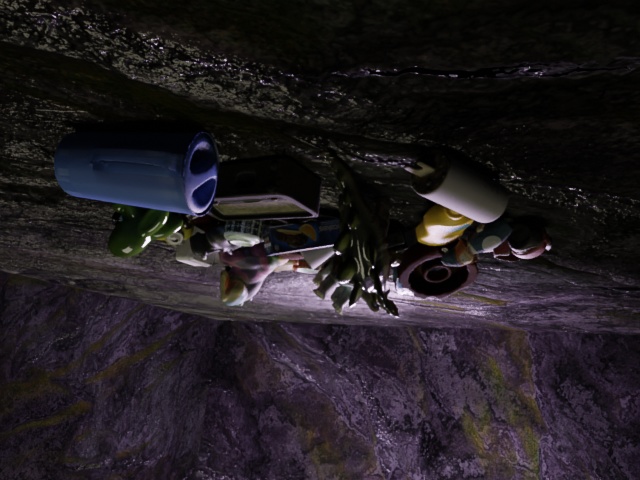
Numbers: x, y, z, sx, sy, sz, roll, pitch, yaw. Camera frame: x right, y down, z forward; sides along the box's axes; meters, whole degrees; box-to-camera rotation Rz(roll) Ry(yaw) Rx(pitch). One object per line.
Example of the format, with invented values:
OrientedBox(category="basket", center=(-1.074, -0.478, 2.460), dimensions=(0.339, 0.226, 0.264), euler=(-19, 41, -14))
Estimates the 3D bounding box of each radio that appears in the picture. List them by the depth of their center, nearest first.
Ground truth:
OrientedBox(category="radio", center=(-0.124, -0.089, 0.993), dimensions=(0.230, 0.073, 0.131), euler=(-3, 163, 27))

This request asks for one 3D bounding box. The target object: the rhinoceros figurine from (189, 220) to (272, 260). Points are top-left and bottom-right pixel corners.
OrientedBox(category="rhinoceros figurine", center=(-0.197, -0.013, 1.208), dimensions=(0.190, 0.073, 0.112), euler=(-15, 169, -18))

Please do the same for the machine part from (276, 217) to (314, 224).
OrientedBox(category="machine part", center=(-0.062, -0.062, 1.148), dimensions=(0.084, 0.039, 0.139), euler=(25, 159, -30))

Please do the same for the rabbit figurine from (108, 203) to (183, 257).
OrientedBox(category="rabbit figurine", center=(-0.351, -0.046, 1.054), dimensions=(0.159, 0.170, 0.121), euler=(3, 165, 13))

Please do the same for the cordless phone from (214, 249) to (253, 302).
OrientedBox(category="cordless phone", center=(-0.224, 0.072, 1.422), dimensions=(0.147, 0.184, 0.088), euler=(0, 168, 21))

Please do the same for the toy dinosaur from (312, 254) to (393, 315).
OrientedBox(category="toy dinosaur", center=(0.077, 0.086, 1.451), dimensions=(0.131, 0.192, 0.405), euler=(44, -177, -13))

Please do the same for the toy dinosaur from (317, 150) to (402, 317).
OrientedBox(category="toy dinosaur", center=(0.082, 0.000, 1.015), dimensions=(0.105, 0.199, 0.470), euler=(-11, 127, 19))

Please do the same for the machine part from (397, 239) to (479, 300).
OrientedBox(category="machine part", center=(0.264, 0.064, 1.218), dimensions=(0.179, 0.056, 0.179), euler=(-2, 137, -2))

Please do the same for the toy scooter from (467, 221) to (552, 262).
OrientedBox(category="toy scooter", center=(0.423, 0.009, 1.156), dimensions=(0.135, 0.075, 0.184), euler=(16, 165, -34))

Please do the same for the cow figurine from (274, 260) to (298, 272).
OrientedBox(category="cow figurine", center=(-0.125, 0.053, 1.511), dimensions=(0.127, 0.085, 0.195), euler=(1, 168, -5))

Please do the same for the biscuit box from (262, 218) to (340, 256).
OrientedBox(category="biscuit box", center=(-0.019, -0.009, 1.162), dimensions=(0.203, 0.059, 0.063), euler=(-9, 176, -20))

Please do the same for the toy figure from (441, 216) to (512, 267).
OrientedBox(category="toy figure", center=(0.318, 0.009, 1.104), dimensions=(0.154, 0.064, 0.058), euler=(-38, -176, 15))

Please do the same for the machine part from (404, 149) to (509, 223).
OrientedBox(category="machine part", center=(0.229, -0.084, 0.872), dimensions=(0.243, 0.079, 0.079), euler=(19, 160, -37))

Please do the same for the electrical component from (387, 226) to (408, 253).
OrientedBox(category="electrical component", center=(0.132, 0.012, 1.232), dimensions=(0.115, 0.058, 0.134), euler=(-17, 179, -33))

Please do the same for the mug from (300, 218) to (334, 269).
OrientedBox(category="mug", center=(-0.003, -0.004, 1.244), dimensions=(0.107, 0.109, 0.081), euler=(-31, -172, -7))

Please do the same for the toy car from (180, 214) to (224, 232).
OrientedBox(category="toy car", center=(-0.249, -0.040, 1.253), dimensions=(0.089, 0.053, 0.202), euler=(-19, 158, 11))

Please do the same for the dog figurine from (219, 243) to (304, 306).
OrientedBox(category="dog figurine", center=(-0.137, 0.064, 1.322), dimensions=(0.219, 0.191, 0.108), euler=(-3, 179, -1))

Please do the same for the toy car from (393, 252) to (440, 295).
OrientedBox(category="toy car", center=(0.246, 0.060, 1.346), dimensions=(0.162, 0.103, 0.109), euler=(-26, 145, -4))

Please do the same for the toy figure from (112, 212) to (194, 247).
OrientedBox(category="toy figure", center=(-0.389, -0.042, 1.265), dimensions=(0.180, 0.089, 0.082), euler=(15, 177, -2))
